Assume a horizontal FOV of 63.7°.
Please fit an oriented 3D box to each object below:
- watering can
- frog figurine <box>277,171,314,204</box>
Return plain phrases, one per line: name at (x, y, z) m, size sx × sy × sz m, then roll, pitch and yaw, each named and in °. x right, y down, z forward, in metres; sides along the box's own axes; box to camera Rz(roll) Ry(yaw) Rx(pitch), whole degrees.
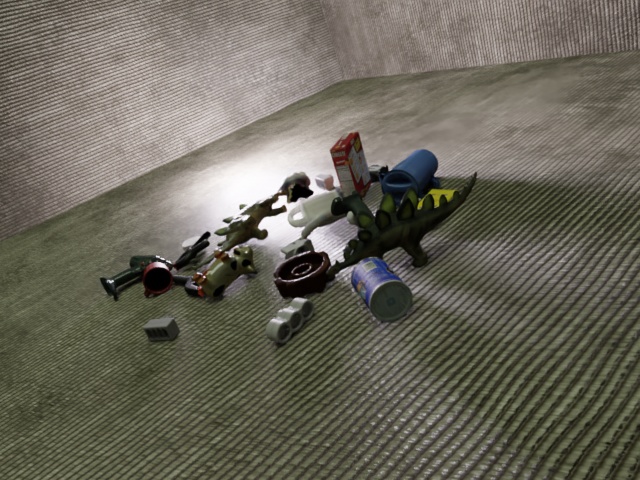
watering can at (0.005, -0.086, 1.702) m, size 0.225 × 0.102 × 0.352 m, roll -20°, pitch 20°, yaw -4°
frog figurine at (-0.110, -0.226, 2.071) m, size 0.137 × 0.120 × 0.162 m, roll -38°, pitch 36°, yaw 4°
